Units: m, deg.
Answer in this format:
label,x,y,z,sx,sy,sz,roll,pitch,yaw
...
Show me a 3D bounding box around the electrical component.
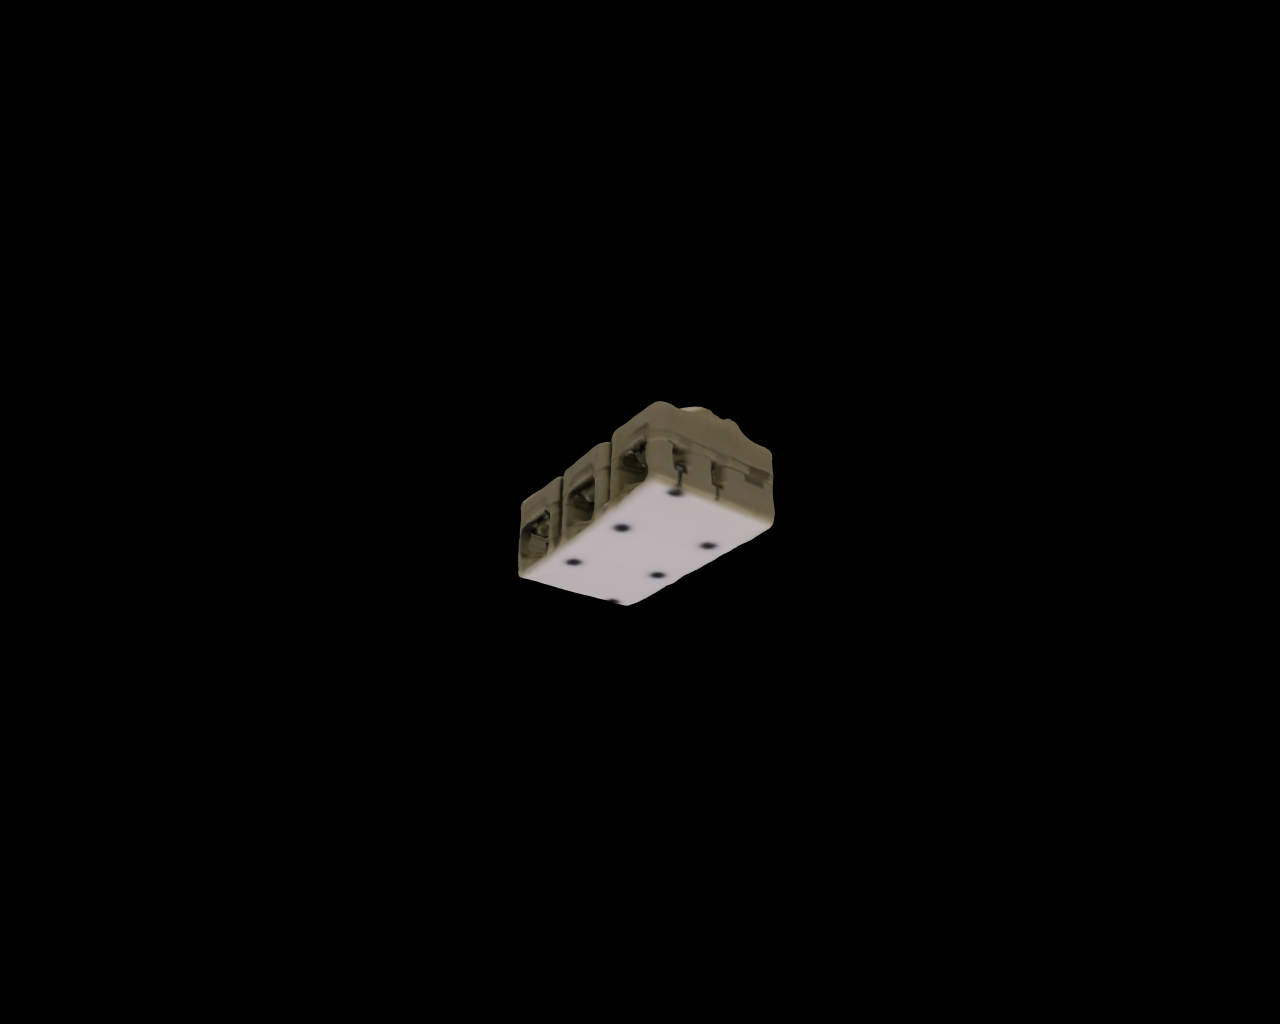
label,x,y,z,sx,sy,sz,roll,pitch,yaw
electrical component,0.001,-0.003,0.650,0.089,0.062,0.150,19,-34,-31
